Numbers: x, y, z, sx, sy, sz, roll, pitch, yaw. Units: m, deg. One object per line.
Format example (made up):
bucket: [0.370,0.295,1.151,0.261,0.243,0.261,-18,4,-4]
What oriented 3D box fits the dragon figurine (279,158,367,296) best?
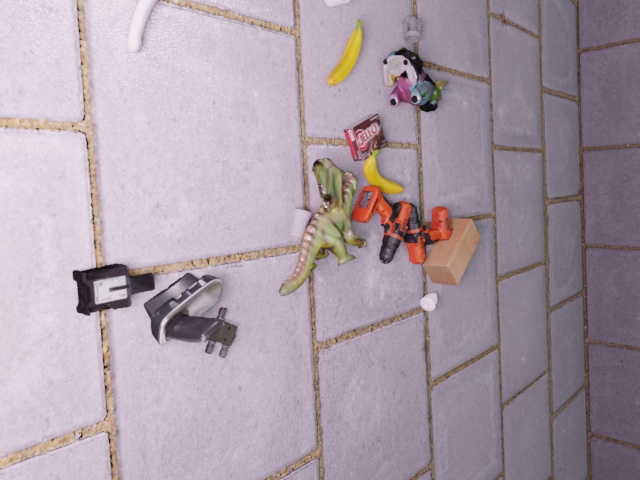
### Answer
dragon figurine: [0.003,-0.057,1.130,0.415,0.122,0.240,-35,119,-62]

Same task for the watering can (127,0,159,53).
watering can: [-0.267,-0.509,0.887,0.228,0.104,0.340,-43,148,-55]
